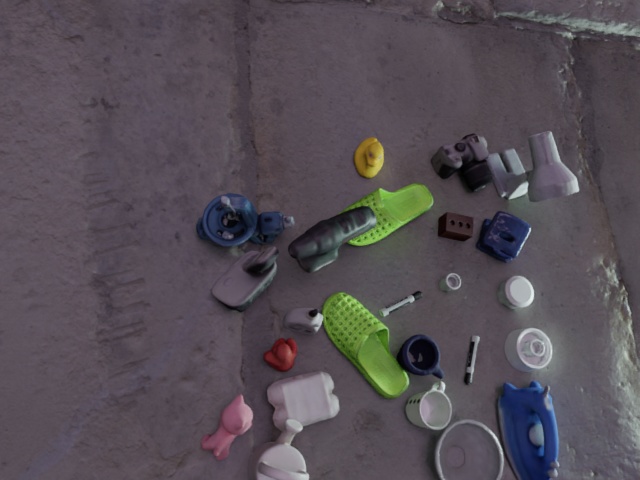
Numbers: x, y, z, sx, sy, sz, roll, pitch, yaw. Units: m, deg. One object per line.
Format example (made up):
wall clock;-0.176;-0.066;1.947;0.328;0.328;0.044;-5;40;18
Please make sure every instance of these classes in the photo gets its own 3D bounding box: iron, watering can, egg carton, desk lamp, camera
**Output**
iron;0.501;0.456;1.315;0.119;0.141;0.258;0;74;-15
watering can;-0.079;0.447;1.129;0.101;0.194;0.173;-2;74;-16
egg carton;-0.036;0.346;1.239;0.150;0.069;0.107;-12;77;-18
desk lamp;0.547;-0.177;1.481;0.118;0.213;0.203;-17;79;-19
camera;0.392;-0.199;1.506;0.143;0.100;0.137;-20;80;-20

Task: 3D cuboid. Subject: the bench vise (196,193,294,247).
bench vise;-0.159;-0.060;1.247;0.208;0.219;0.121;-17;79;-19

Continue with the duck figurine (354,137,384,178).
duck figurine;0.133;-0.219;1.448;0.077;0.086;0.104;13;71;-11

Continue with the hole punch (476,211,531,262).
hole punch;0.474;-0.007;1.475;0.109;0.091;0.101;25;69;-7

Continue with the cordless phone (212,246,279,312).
cordless phone;-0.153;0.075;1.226;0.094;0.185;0.148;40;68;-1

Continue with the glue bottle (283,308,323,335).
glue bottle;-0.027;0.170;1.239;0.078;0.173;0.037;20;69;-8

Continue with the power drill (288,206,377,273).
power drill;0.012;0.005;1.281;0.230;0.208;0.075;-29;82;-21

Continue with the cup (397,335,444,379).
cup;0.227;0.277;1.319;0.118;0.095;0.092;43;68;1

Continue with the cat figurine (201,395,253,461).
cat figurine;-0.181;0.382;1.162;0.067;0.117;0.128;34;68;-3

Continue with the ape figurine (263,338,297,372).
ape figurine;-0.082;0.247;1.244;0.078;0.092;0.076;-8;76;-17

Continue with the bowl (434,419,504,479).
bowl;0.322;0.492;1.290;0.168;0.074;0.167;4;72;-14
